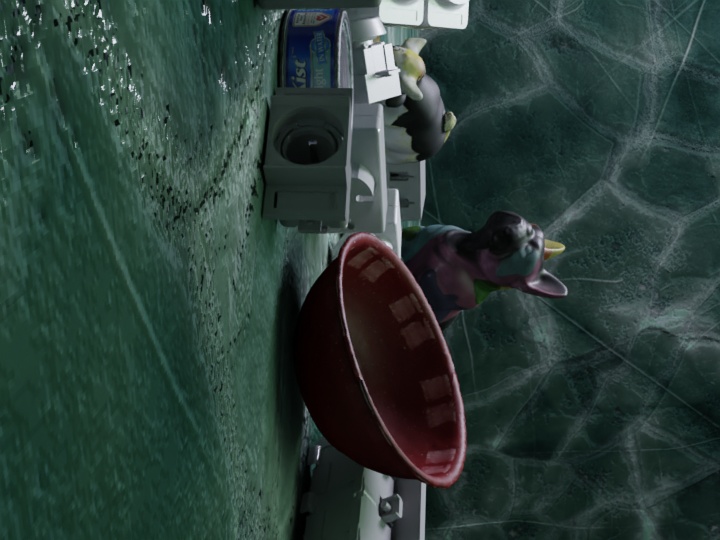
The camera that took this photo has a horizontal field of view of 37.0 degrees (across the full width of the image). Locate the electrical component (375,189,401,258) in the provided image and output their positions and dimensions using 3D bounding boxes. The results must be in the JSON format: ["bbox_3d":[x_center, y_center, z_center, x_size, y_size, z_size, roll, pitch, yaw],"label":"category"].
[{"bbox_3d":[0.010,-0.020,0.923,0.065,0.047,0.076,82,9,-56],"label":"electrical component"}]

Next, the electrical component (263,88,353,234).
[{"bbox_3d":[-0.026,-0.055,0.571,0.063,0.042,0.081,88,5,-61],"label":"electrical component"}]

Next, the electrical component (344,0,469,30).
[{"bbox_3d":[0.038,-0.281,0.820,0.105,0.060,0.186,-9,105,-46],"label":"electrical component"}]

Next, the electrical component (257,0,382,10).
[{"bbox_3d":[-0.018,-0.160,0.536,0.096,0.062,0.061,-80,169,-62],"label":"electrical component"}]

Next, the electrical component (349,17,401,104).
[{"bbox_3d":[-0.003,-0.146,0.751,0.048,0.066,0.055,-24,111,-46],"label":"electrical component"}]

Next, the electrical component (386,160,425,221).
[{"bbox_3d":[0.034,-0.108,1.110,0.150,0.062,0.089,-70,159,-75],"label":"electrical component"}]

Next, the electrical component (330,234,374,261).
[{"bbox_3d":[0.000,0.000,0.841,0.062,0.043,0.043,83,8,-63],"label":"electrical component"}]

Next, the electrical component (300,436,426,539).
[{"bbox_3d":[-0.001,0.159,0.677,0.063,0.079,0.121,53,24,-28],"label":"electrical component"}]

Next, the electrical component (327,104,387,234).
[{"bbox_3d":[-0.008,-0.058,0.724,0.075,0.047,0.083,-83,171,-53],"label":"electrical component"}]
